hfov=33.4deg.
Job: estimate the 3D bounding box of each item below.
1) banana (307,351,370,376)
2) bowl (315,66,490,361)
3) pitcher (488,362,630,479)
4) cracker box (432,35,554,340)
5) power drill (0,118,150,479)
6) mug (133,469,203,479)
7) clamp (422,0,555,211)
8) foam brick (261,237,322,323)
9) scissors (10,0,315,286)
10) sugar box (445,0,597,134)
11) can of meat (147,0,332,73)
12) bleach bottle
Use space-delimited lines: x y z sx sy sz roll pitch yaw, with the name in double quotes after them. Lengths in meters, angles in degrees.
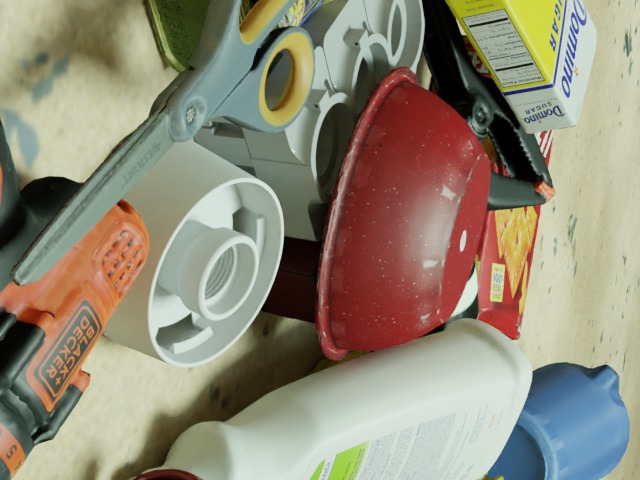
0.016 0.101 0.689 0.197 0.037 0.070 -24 120 -61 "banana"
0.051 -0.007 0.565 0.162 0.055 0.162 15 90 -73 "bowl"
0.209 0.208 1.056 0.242 0.145 0.149 -1 87 -62 "pitcher"
0.132 -0.034 0.852 0.164 0.072 0.213 28 72 -65 "cracker box"
-0.132 0.008 0.317 0.187 0.057 0.184 75 33 -45 "power drill"
-0.079 0.152 0.448 0.093 0.082 0.117 53 51 -58 "mug"
0.094 -0.092 0.718 0.209 0.036 0.164 31 66 -38 "clamp"
-0.004 0.001 0.594 0.053 0.051 0.078 68 39 -50 "foam brick"
-0.045 -0.041 0.408 0.201 0.016 0.096 -64 153 -28 "scissors"
0.126 -0.161 0.695 0.176 0.048 0.093 46 51 -37 "sugar box"
-0.037 -0.131 0.472 0.083 0.058 0.102 -55 146 -39 "can of meat"
0.008 0.108 0.578 0.250 0.068 0.103 -5 122 -44 "bleach bottle"
